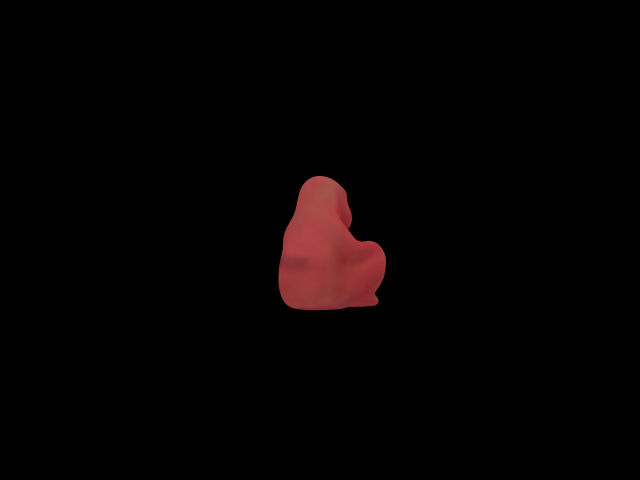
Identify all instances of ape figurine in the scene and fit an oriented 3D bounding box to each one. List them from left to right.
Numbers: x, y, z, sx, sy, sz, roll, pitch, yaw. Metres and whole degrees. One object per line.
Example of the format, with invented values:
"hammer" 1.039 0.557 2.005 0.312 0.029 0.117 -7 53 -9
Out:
"ape figurine" 0.004 0.001 0.400 0.076 0.092 0.077 0 0 -43
